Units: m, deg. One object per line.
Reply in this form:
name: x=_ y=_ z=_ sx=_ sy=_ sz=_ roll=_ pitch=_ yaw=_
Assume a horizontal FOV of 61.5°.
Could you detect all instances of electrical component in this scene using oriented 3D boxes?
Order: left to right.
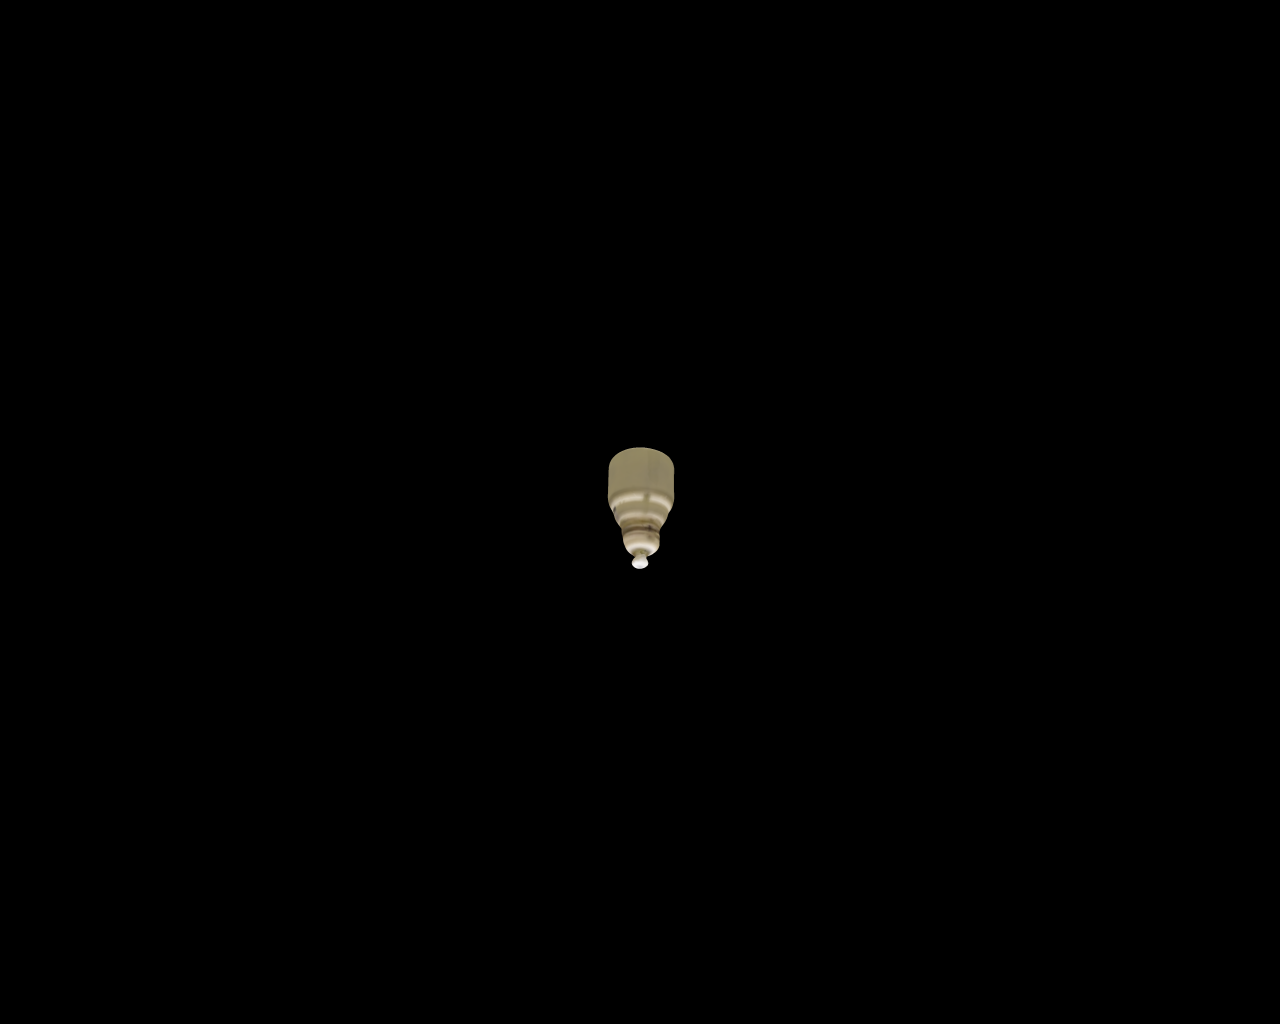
electrical component: x=0.001 y=-0.003 z=0.650 sx=0.040 sy=0.078 sz=0.040 roll=0 pitch=-26 yaw=0
